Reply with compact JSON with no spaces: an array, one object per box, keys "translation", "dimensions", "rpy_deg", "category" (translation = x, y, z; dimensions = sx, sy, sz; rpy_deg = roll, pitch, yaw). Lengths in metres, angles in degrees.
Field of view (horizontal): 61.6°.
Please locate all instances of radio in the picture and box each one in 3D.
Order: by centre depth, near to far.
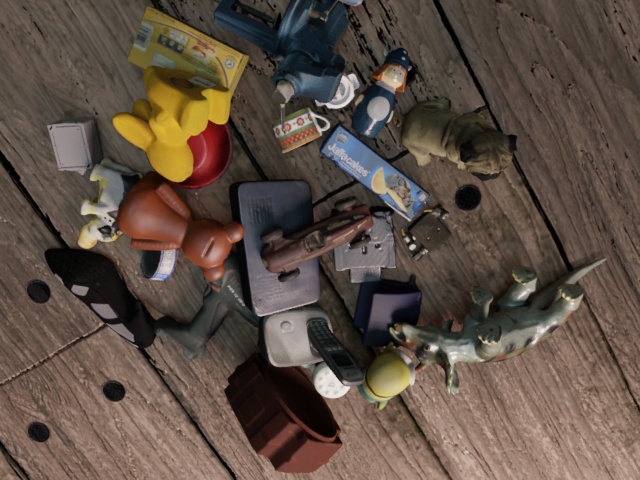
[{"translation":[-0.076,0.007,0.937],"dimensions":[0.131,0.073,0.229],"rpy_deg":[-9,100,-19],"category":"radio"}]

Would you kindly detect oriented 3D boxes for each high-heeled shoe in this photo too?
[{"translation":[-0.417,0.113,1.027],"dimensions":[0.249,0.086,0.145],"rpy_deg":[29,137,12],"category":"high-heeled shoe"}]

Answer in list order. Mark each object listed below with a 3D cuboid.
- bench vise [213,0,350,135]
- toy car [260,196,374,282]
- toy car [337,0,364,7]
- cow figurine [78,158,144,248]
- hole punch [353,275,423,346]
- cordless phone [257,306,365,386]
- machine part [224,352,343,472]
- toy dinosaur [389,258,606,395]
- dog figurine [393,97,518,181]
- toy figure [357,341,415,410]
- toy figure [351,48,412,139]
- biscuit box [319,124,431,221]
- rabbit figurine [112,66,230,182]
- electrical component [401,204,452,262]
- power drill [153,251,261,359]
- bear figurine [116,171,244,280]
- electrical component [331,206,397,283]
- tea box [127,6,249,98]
[{"translation":[-0.067,-0.312,0.830],"dimensions":[0.241,0.129,0.223],"rpy_deg":[26,73,-1],"category":"bench vise"},{"translation":[-0.002,-0.003,0.891],"dimensions":[0.202,0.053,0.089],"rpy_deg":[-23,100,-11],"category":"toy car"},{"translation":[0.059,-0.448,0.818],"dimensions":[0.109,0.103,0.161],"rpy_deg":[28,115,-4],"category":"toy car"},{"translation":[-0.374,-0.054,0.968],"dimensions":[0.098,0.068,0.167],"rpy_deg":[19,106,-9],"category":"cow figurine"},{"translation":[0.127,0.135,0.986],"dimensions":[0.116,0.092,0.142],"rpy_deg":[8,102,-3],"category":"hole punch"},{"translation":[-0.019,0.200,0.945],"dimensions":[0.146,0.184,0.088],"rpy_deg":[1,118,-36],"category":"cordless phone"},{"translation":[-0.061,0.306,0.964],"dimensions":[0.087,0.201,0.201],"rpy_deg":[-44,144,5],"category":"machine part"},{"translation":[0.333,0.155,0.960],"dimensions":[0.405,0.131,0.192],"rpy_deg":[-13,142,-16],"category":"toy dinosaur"},{"translation":[0.204,-0.162,0.847],"dimensions":[0.172,0.190,0.121],"rpy_deg":[5,105,3],"category":"dog figurine"},{"translation":[0.112,0.254,0.970],"dimensions":[0.082,0.180,0.089],"rpy_deg":[43,61,7],"category":"toy figure"},{"translation":[0.107,-0.247,0.899],"dimensions":[0.064,0.058,0.154],"rpy_deg":[16,108,-42],"category":"toy figure"},{"translation":[0.093,-0.118,0.929],"dimensions":[0.202,0.063,0.059],"rpy_deg":[36,103,-8],"category":"biscuit box"},{"translation":[-0.239,-0.174,0.848],"dimensions":[0.162,0.122,0.173],"rpy_deg":[17,125,1],"category":"rabbit figurine"},{"translation":[0.191,-0.016,0.962],"dimensions":[0.102,0.045,0.078],"rpy_deg":[-38,99,12],"category":"electrical component"},{"translation":[-0.215,0.106,1.002],"dimensions":[0.232,0.086,0.207],"rpy_deg":[42,95,-11],"category":"power drill"},{"translation":[-0.230,-0.024,0.900],"dimensions":[0.196,0.132,0.120],"rpy_deg":[23,100,-10],"category":"bear figurine"},{"translation":[0.079,0.009,0.968],"dimensions":[0.115,0.058,0.134],"rpy_deg":[-4,105,5],"category":"electrical component"},{"translation":[-0.215,-0.301,0.889],"dimensions":[0.169,0.068,0.098],"rpy_deg":[27,106,-7],"category":"tea box"}]
